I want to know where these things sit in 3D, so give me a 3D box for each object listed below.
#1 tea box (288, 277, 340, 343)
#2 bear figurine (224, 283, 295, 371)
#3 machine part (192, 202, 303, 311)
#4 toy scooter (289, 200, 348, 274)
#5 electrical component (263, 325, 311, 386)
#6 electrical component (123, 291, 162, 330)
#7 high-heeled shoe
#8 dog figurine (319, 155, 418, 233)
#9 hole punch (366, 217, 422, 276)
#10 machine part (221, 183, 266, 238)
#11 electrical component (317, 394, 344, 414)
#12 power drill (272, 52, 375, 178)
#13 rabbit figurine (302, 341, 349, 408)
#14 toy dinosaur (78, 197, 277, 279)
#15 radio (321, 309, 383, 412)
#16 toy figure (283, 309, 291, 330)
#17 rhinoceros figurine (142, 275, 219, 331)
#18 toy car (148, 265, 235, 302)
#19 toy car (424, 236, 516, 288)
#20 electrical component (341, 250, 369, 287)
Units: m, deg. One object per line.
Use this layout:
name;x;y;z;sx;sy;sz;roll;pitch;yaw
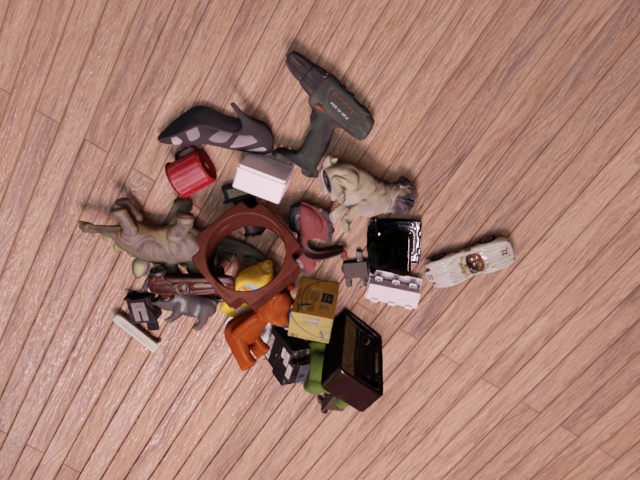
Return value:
tea box;-0.012;0.159;1.247;0.098;0.170;0.068;9;113;2
bear figurine;-0.124;0.194;1.251;0.196;0.120;0.132;-33;89;19
machine part;-0.154;0.036;1.161;0.201;0.087;0.201;-40;77;-10
toy scooter;-0.003;-0.004;1.231;0.135;0.075;0.183;3;116;7
electrical component;-0.078;0.291;1.334;0.058;0.134;0.114;-4;124;-37
electrical component;-0.452;0.189;1.385;0.075;0.048;0.119;-2;111;9
high-heeled shoe;-0.226;-0.221;1.185;0.249;0.086;0.145;-12;137;27
dog figurine;0.108;-0.119;1.142;0.191;0.121;0.172;-22;124;-12
hole punch;0.170;0.010;1.217;0.116;0.092;0.142;14;120;32
machine part;-0.173;-0.072;1.245;0.084;0.039;0.138;-20;107;6
electrical component;0.038;0.413;1.418;0.078;0.045;0.102;11;120;-28
power drill;-0.018;-0.250;1.134;0.232;0.086;0.207;32;105;-9
rabbit figurine;0.050;0.333;1.337;0.170;0.159;0.121;7;105;-12
toy dinosaur;-0.334;0.006;1.267;0.472;0.105;0.198;6;121;-1
radio;0.080;0.277;1.254;0.131;0.230;0.073;37;116;-13
toy figure;-0.046;0.192;1.324;0.155;0.058;0.064;9;133;5
rhinoceros figurine;-0.350;0.148;1.336;0.190;0.073;0.112;23;119;-4
toy car;-0.298;0.104;1.237;0.202;0.053;0.089;1;122;7
toy car;0.337;0.051;1.218;0.202;0.056;0.073;-21;108;15
electrical component;0.082;0.068;1.277;0.063;0.021;0.093;-4;113;10
